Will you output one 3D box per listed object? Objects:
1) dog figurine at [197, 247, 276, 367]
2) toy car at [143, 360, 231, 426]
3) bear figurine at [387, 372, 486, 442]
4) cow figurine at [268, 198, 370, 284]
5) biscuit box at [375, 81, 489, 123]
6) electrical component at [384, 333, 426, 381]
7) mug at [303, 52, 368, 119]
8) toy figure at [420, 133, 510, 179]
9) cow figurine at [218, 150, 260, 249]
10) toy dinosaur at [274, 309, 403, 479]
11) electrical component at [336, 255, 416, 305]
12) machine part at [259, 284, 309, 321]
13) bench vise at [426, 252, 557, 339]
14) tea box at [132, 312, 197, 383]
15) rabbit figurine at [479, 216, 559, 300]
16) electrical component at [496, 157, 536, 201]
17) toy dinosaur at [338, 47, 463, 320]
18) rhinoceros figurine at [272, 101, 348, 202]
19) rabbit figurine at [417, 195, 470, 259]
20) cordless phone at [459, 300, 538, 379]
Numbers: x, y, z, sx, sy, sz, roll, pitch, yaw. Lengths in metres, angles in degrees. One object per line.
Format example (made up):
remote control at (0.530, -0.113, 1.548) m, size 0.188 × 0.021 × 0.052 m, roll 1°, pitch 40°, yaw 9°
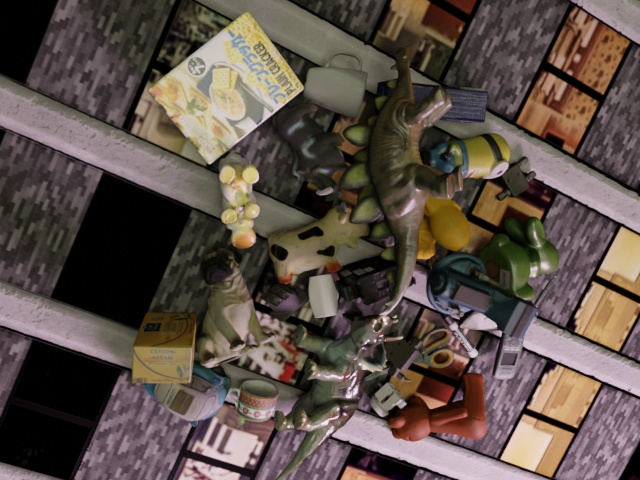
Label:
dog figurine at (-0.188, 0.126, 1.000) m, size 0.172 × 0.121 × 0.190 m, roll -32°, pitch 72°, yaw 25°
toy car at (-0.247, 0.280, 1.000) m, size 0.161 × 0.103 × 0.109 m, roll 31°, pitch 93°, yaw -17°
bear figurine at (0.242, 0.353, 1.115) m, size 0.196 × 0.132 × 0.120 m, roll -4°, pitch 141°, yaw 19°
cow figurine at (-0.002, -0.003, 1.004) m, size 0.195 × 0.085 × 0.127 m, roll -15°, pitch 107°, yaw -5°
biscuit box at (0.207, -0.257, 1.005) m, size 0.203 × 0.059 × 0.062 m, roll 3°, pitch 101°, yaw -12°
electrical component at (0.166, 0.236, 1.089) m, size 0.102 × 0.078 × 0.045 m, roll -56°, pitch 143°, yaw -7°
mug at (0.027, -0.281, 0.957) m, size 0.107 × 0.081 × 0.109 m, roll 10°, pitch 104°, yaw -4°
toy figure at (0.277, -0.157, 1.028) m, size 0.180 × 0.082 × 0.089 m, roll -3°, pitch 103°, yaw -8°
cow figurine at (-0.150, -0.071, 0.965) m, size 0.068 × 0.098 × 0.167 m, roll -7°, pitch 120°, yaw -16°
toy dinosaur at (0.029, 0.290, 1.050) m, size 0.192 × 0.131 × 0.404 m, roll 7°, pitch 110°, yaw -26°
electrical component at (0.099, 0.072, 1.019) m, size 0.134 × 0.115 × 0.058 m, roll -19°, pitch 101°, yaw -8°
machine part at (-0.063, 0.114, 0.995) m, size 0.084 × 0.138 × 0.039 m, roll -37°, pitch 69°, yaw 1°
bench vise at (0.281, 0.086, 0.993) m, size 0.224 × 0.241 × 0.128 m, roll 9°, pitch 104°, yaw -18°
tea box at (-0.268, 0.184, 0.942) m, size 0.098 × 0.170 × 0.068 m, roll 3°, pitch 101°, yaw -13°
rabbit figurine at (0.407, 0.032, 1.089) m, size 0.170 × 0.121 × 0.159 m, roll -11°, pitch 96°, yaw -27°
electrical component at (0.390, -0.122, 1.085) m, size 0.094 × 0.021 × 0.063 m, roll -36°, pitch 105°, yaw -1°
toy dinosaur at (0.138, -0.101, 0.916) m, size 0.199 × 0.105 × 0.471 m, roll -6°, pitch 83°, yaw 29°
rhinoceros figurine at (-0.012, -0.160, 0.974) m, size 0.112 × 0.073 × 0.190 m, roll -34°, pitch 103°, yaw -2°
rabbit figurine at (0.224, -0.042, 0.992) m, size 0.122 × 0.173 × 0.162 m, roll -19°, pitch 108°, yaw -3°
cordless phone at (0.356, 0.201, 1.112) m, size 0.147 × 0.089 × 0.184 m, roll 3°, pitch 104°, yaw -12°
